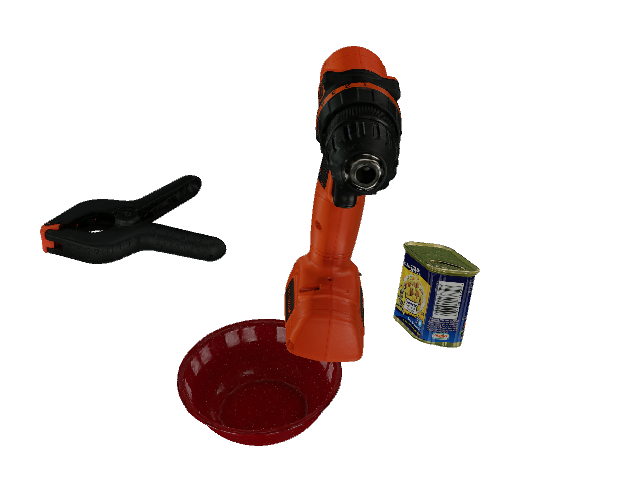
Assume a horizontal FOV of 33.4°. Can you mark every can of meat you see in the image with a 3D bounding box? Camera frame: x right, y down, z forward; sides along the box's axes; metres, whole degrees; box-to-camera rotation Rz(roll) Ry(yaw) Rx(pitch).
[{"bbox_3d":[0.118,0.056,1.115,0.057,0.084,0.102,5,14,-18],"label":"can of meat"}]

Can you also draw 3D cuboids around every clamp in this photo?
[{"bbox_3d":[-0.181,-0.020,1.029,0.171,0.039,0.120,-1,34,-10],"label":"clamp"}]

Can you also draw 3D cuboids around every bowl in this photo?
[{"bbox_3d":[-0.058,0.149,1.053,0.162,0.055,0.162,-2,37,2],"label":"bowl"}]

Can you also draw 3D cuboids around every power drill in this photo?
[{"bbox_3d":[0.015,-0.017,0.695,0.057,0.188,0.184,9,27,-3],"label":"power drill"}]
